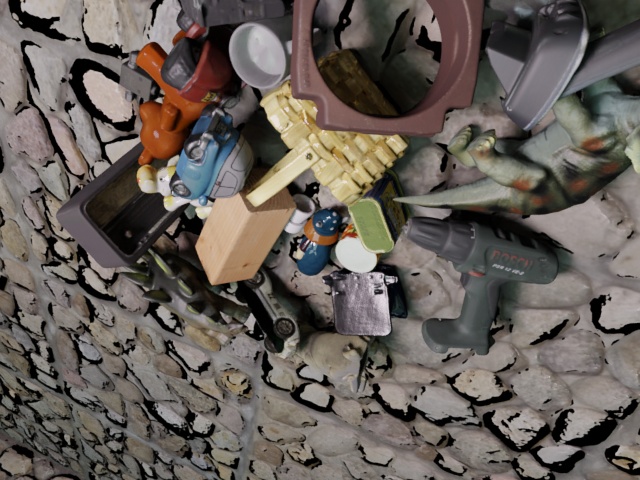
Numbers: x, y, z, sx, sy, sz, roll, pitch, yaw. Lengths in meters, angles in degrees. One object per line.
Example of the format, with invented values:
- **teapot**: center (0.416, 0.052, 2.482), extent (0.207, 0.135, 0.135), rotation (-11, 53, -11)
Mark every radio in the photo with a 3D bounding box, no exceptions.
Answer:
- **radio**: center (-0.309, -0.066, 0.901), extent (0.073, 0.229, 0.131), rotation (-6, 126, 36)

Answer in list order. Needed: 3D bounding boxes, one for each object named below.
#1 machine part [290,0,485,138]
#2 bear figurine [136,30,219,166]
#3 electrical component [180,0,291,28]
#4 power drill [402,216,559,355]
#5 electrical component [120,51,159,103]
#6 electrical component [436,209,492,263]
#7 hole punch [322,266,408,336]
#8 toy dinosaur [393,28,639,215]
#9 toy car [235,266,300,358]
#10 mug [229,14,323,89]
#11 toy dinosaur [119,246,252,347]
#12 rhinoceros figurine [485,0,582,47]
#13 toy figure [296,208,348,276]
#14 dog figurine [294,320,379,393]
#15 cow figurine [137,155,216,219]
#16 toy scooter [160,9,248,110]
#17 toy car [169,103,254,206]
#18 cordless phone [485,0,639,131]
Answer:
- **machine part**: center (0.070, -0.218, 0.596), extent (0.201, 0.087, 0.201), rotation (2, 101, -8)
- **bear figurine**: center (-0.234, -0.209, 0.827), extent (0.196, 0.120, 0.132), rotation (-24, 108, 45)
- **electrical component**: center (-0.100, -0.306, 0.661), extent (0.115, 0.134, 0.058), rotation (-130, 29, -50)
- **power drill**: center (0.209, 0.065, 0.780), extent (0.232, 0.086, 0.207), rotation (6, 116, -9)
- **electrical component**: center (-0.295, -0.259, 0.880), extent (0.063, 0.021, 0.094), rotation (29, 133, 3)
- **electrical component**: center (0.214, -0.004, 0.798), extent (0.078, 0.045, 0.102), rotation (10, 130, 23)
- **hole punch**: center (0.086, 0.100, 0.935), extent (0.142, 0.092, 0.115), rotation (-3, 97, 33)
- **toy dinosaur**: center (0.287, -0.096, 0.645), extent (0.192, 0.131, 0.405), rotation (44, 139, -9)
- **toy car**: center (-0.100, 0.131, 1.017), extent (0.202, 0.056, 0.073), rotation (55, 140, 22)
- **mug**: center (-0.046, -0.255, 0.691), extent (0.110, 0.107, 0.080), rotation (-6, 121, 33)
- **toy dinosaur**: center (-0.277, 0.077, 1.021), extent (0.472, 0.105, 0.198), rotation (21, 163, 49)
- **rhinoceros figurine**: center (0.238, -0.276, 0.555), extent (0.112, 0.073, 0.190), rotation (30, 133, -12)
- **toy figure**: center (-0.002, -0.001, 0.903), extent (0.058, 0.064, 0.154), rotation (37, 136, 17)
- **dog figurine**: center (0.000, 0.198, 1.000), extent (0.191, 0.121, 0.172), rotation (16, 152, 16)
- **cow figurine**: center (-0.213, -0.091, 0.888), extent (0.098, 0.167, 0.068), rotation (-20, 71, 27)
- **toy scooter**: center (-0.138, -0.236, 0.730), extent (0.075, 0.184, 0.135), rotation (-33, 131, 31)
- **toy car**: center (-0.148, -0.115, 0.779), extent (0.103, 0.109, 0.161), rotation (26, 145, -15)
- **cordless phone**: center (0.252, -0.183, 0.483), extent (0.184, 0.147, 0.088), rotation (-17, 115, 31)
